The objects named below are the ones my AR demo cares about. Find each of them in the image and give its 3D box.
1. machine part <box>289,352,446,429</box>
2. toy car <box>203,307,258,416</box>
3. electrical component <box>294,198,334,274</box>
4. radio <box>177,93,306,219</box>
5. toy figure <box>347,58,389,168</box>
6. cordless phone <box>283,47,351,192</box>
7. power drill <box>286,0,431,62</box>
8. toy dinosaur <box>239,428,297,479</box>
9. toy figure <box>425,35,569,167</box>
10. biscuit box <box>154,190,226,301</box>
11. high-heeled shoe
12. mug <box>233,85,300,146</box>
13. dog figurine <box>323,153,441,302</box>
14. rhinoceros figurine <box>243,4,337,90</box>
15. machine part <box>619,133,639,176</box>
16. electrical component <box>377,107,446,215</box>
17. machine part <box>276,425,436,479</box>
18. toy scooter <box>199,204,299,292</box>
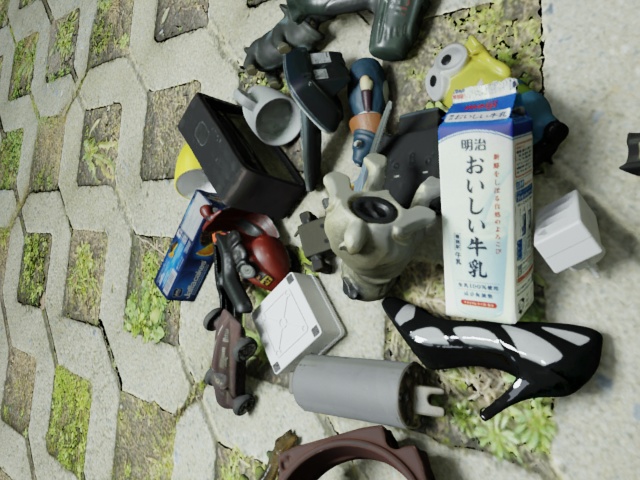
[{"bbox_3d":[0.049,0.186,0.675,0.243,0.079,0.079,-6,78,43],"label":"machine part"},{"bbox_3d":[-0.140,0.187,0.809,0.089,0.053,0.202,40,140,31],"label":"toy car"},{"bbox_3d":[-0.001,-0.001,0.782,0.078,0.045,0.102,-25,65,7],"label":"electrical component"},{"bbox_3d":[-0.130,-0.139,0.864,0.073,0.131,0.230,-53,51,23],"label":"radio"},{"bbox_3d":[0.065,-0.174,0.740,0.058,0.064,0.154,-11,72,33],"label":"toy figure"},{"bbox_3d":[-0.010,-0.176,0.800,0.147,0.089,0.184,-99,10,-52],"label":"cordless phone"},{"bbox_3d":[0.064,-0.370,0.743,0.207,0.086,0.231,10,96,12],"label":"power drill"},{"bbox_3d":[-0.132,0.491,0.765,0.199,0.105,0.471,13,81,50],"label":"toy dinosaur"},{"bbox_3d":[0.195,-0.153,0.610,0.082,0.089,0.180,-48,62,9],"label":"toy figure"},{"bbox_3d":[-0.226,0.014,0.967,0.059,0.062,0.202,41,109,39],"label":"biscuit box"},{"bbox_3d":[0.175,0.093,0.597,0.145,0.086,0.249,-38,37,-4],"label":"high-heeled shoe"},{"bbox_3d":[-0.095,-0.212,0.870,0.080,0.109,0.107,-62,35,18],"label":"mug"},{"bbox_3d":[0.053,0.022,0.611,0.121,0.172,0.190,33,131,26],"label":"dog figurine"},{"bbox_3d":[-0.046,-0.328,0.873,0.190,0.073,0.112,-25,55,38],"label":"rhinoceros figurine"},{"bbox_3d":[0.328,-0.042,0.496,0.084,0.039,0.139,-8,74,32],"label":"machine part"},{"bbox_3d":[0.129,-0.094,0.672,0.115,0.058,0.134,-5,79,40],"label":"electrical component"},{"bbox_3d":[0.037,0.320,0.586,0.202,0.087,0.201,-20,53,10],"label":"machine part"},{"bbox_3d":[-0.115,-0.002,0.821,0.075,0.135,0.184,-43,57,26],"label":"toy scooter"}]
